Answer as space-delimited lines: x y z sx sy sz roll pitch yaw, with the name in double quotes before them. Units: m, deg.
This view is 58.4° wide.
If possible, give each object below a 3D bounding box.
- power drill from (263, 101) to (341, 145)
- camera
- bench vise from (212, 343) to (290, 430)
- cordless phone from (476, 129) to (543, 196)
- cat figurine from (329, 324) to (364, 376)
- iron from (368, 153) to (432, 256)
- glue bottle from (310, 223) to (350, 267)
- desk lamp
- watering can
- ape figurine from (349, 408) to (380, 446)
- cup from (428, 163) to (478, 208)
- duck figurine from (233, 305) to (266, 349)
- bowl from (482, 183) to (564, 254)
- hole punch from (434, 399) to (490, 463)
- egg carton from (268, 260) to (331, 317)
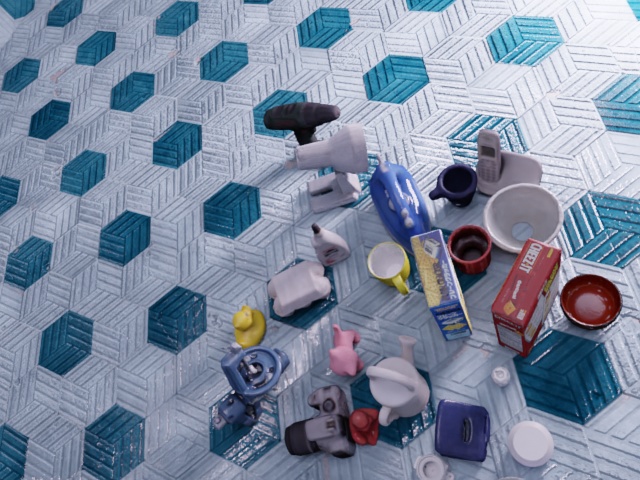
"power drill" -0.024 -0.284 1.487 0.228 0.209 0.076 8 68 25
"camera" -0.008 0.388 1.197 0.136 0.101 0.143 -18 59 12
"bench vise" -0.161 0.311 1.226 0.121 0.220 0.207 10 68 26
"cordless phone" 0.414 -0.171 1.270 0.147 0.185 0.094 15 70 27
"cat figurine" 0.049 0.244 1.239 0.067 0.118 0.127 -18 59 12
"iron" 0.189 -0.082 1.339 0.118 0.142 0.258 -25 58 8
"glue bottle" 0.012 0.005 1.344 0.078 0.173 0.037 -29 57 6
"desk lamp" 0.037 -0.177 1.404 0.203 0.214 0.118 -19 59 12
"watering can" 0.150 0.277 1.137 0.100 0.194 0.173 -9 61 17
"ape figurine" 0.088 0.375 1.171 0.078 0.092 0.076 -41 57 -2
"cup" 0.312 -0.110 1.333 0.117 0.095 0.091 -29 57 6
"duck figurine" -0.180 0.206 1.368 0.077 0.086 0.104 3 66 23
"bowl" 0.444 -0.036 1.255 0.167 0.075 0.167 -9 61 17
"hole punch" 0.275 0.366 1.103 0.100 0.091 0.109 1 64 22
"egg carton" -0.051 0.116 1.374 0.150 0.070 0.107 -28 57 6
